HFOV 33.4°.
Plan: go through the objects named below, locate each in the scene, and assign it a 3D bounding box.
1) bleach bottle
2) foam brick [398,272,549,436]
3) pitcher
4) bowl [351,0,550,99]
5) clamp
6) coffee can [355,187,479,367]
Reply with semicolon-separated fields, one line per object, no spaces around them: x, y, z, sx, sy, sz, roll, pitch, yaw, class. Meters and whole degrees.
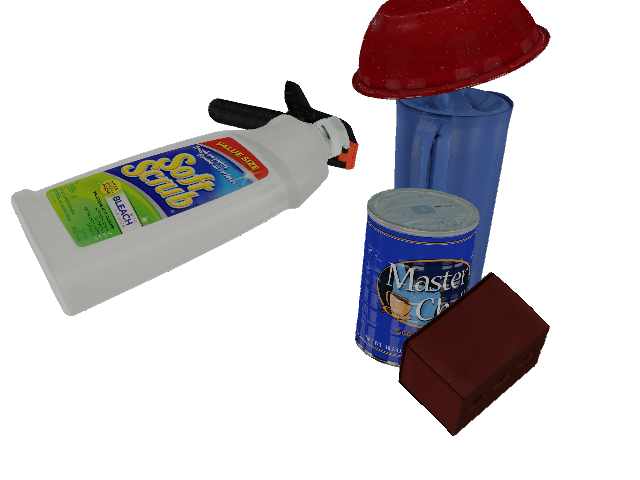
-0.097;-0.038;0.810;0.250;0.103;0.068;-26;-35;-15;bleach bottle
0.093;0.069;0.653;0.078;0.051;0.053;-36;-28;-22;foam brick
0.142;-0.054;1.249;0.149;0.243;0.145;-7;25;-20;pitcher
0.096;-0.168;0.848;0.162;0.055;0.162;-14;24;6;bowl
-0.034;-0.119;1.105;0.120;0.039;0.172;-20;37;-28;clamp
0.089;0.034;0.998;0.103;0.140;0.103;4;24;-2;coffee can
